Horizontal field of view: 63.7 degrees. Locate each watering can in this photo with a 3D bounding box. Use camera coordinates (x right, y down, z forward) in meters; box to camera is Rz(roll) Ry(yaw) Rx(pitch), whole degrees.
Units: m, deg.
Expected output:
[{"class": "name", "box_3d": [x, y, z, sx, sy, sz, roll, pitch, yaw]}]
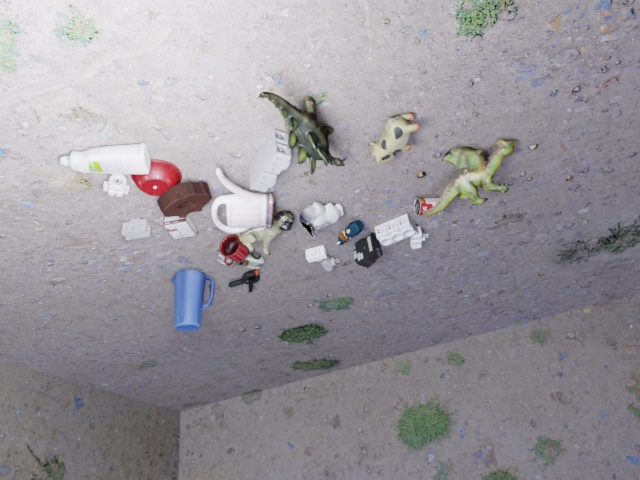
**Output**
[{"class": "watering can", "box_3d": [-0.264, -0.127, 1.789, 0.224, 0.106, 0.339, -2, 145, -11]}]

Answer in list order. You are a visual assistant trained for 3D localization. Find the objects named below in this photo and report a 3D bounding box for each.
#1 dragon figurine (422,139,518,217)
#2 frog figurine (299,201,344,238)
[{"class": "dragon figurine", "box_3d": [0.511, -0.234, 1.825, 0.407, 0.125, 0.239, -25, 123, 18]}, {"class": "frog figurine", "box_3d": [0.006, -0.097, 1.932, 0.161, 0.124, 0.134, -43, 139, -13]}]
